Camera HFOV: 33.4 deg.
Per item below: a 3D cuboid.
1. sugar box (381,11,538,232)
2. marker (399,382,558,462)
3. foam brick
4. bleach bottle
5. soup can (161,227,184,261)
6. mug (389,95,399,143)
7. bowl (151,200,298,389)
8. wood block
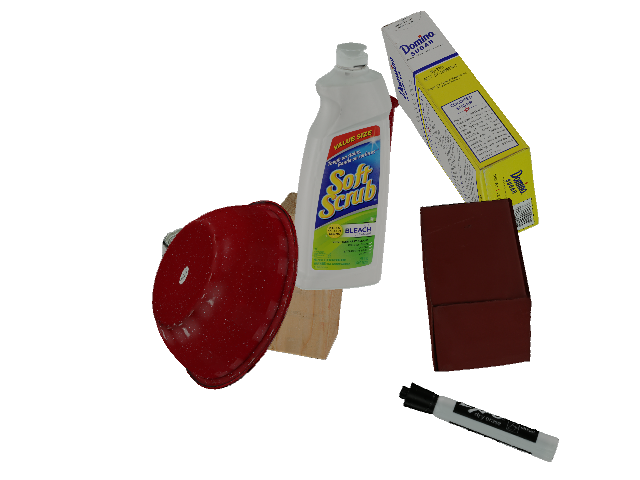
[{"bbox_3d":[0.107,-0.091,0.825,0.048,0.176,0.093,-23,-38,-2],"label":"sugar box"},{"bbox_3d":[0.116,0.134,0.795,0.121,0.020,0.020,20,4,11],"label":"marker"},{"bbox_3d":[0.082,0.023,0.571,0.051,0.053,0.078,-5,44,4],"label":"foam brick"},{"bbox_3d":[0.019,-0.075,1.086,0.102,0.251,0.068,-3,26,-9],"label":"bleach bottle"},{"bbox_3d":[-0.133,0.044,1.131,0.068,0.102,0.068,2,24,-1],"label":"soup can"},{"bbox_3d":[0.053,-0.138,1.319,0.093,0.081,0.117,16,25,27],"label":"mug"},{"bbox_3d":[-0.088,0.035,0.855,0.055,0.162,0.162,23,-13,-33],"label":"bowl"},{"bbox_3d":[-0.017,0.048,1.486,0.090,0.206,0.090,9,22,9],"label":"wood block"}]
